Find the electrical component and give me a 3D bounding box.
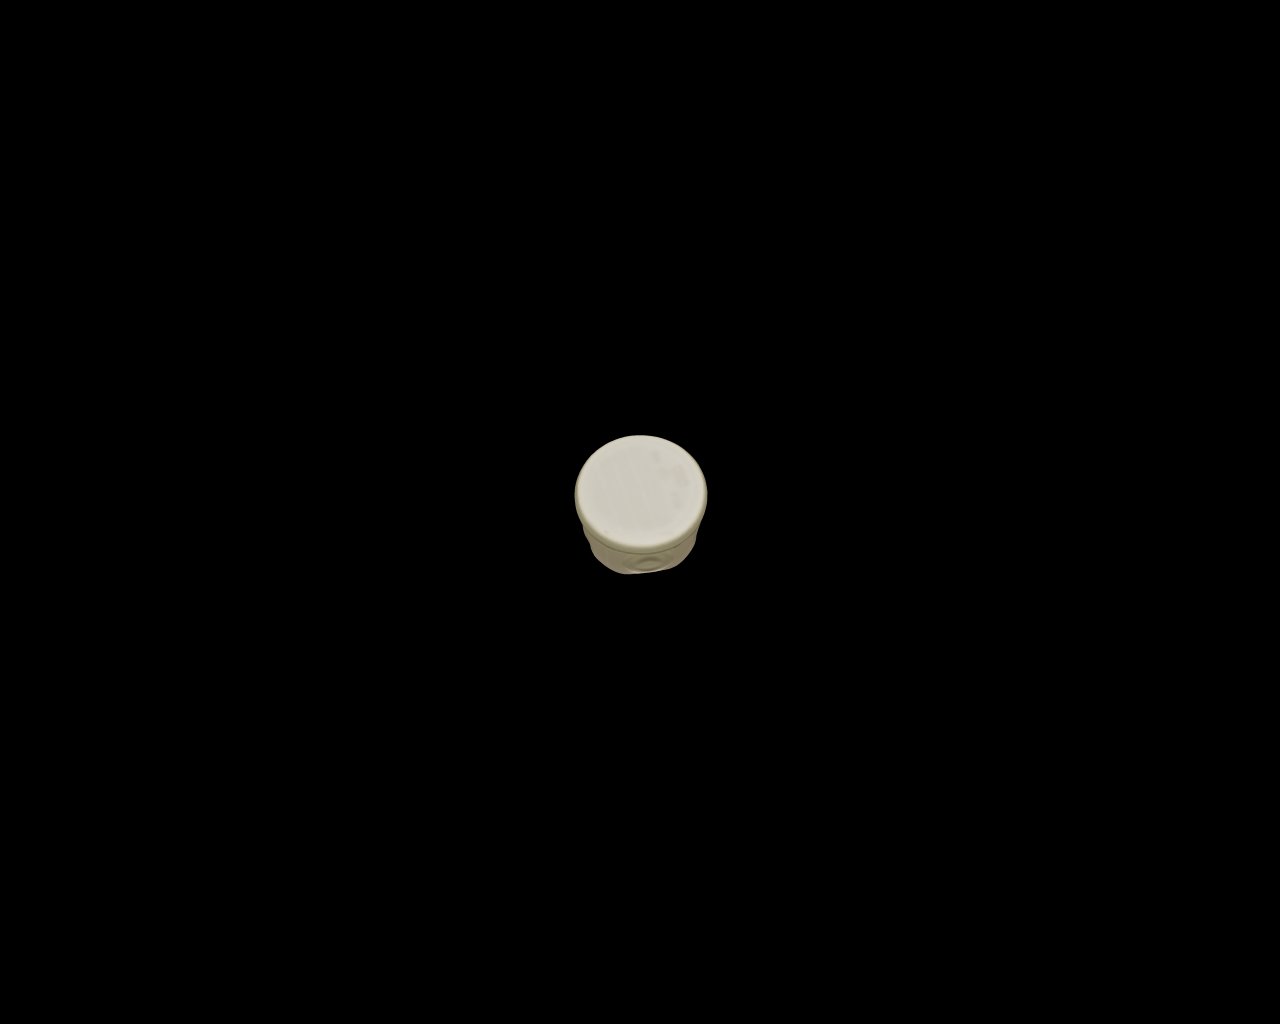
[{"bbox_3d":[0.001,-0.003,0.650,0.080,0.080,0.051,0,-27,0],"label":"electrical component"}]
